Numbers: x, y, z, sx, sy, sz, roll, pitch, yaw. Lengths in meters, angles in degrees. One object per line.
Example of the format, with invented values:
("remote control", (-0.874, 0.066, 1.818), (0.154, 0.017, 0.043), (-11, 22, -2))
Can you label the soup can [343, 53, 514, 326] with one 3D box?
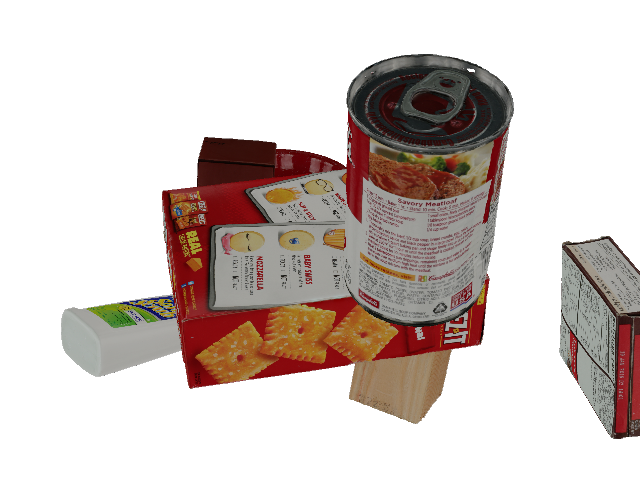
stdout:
("soup can", (0.044, -0.020, 0.467), (0.068, 0.102, 0.068), (0, 42, 0))

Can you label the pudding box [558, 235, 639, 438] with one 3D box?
("pudding box", (0.188, 0.060, 0.691), (0.039, 0.090, 0.113), (-6, 24, -5))

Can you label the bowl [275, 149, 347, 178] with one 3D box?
("bowl", (-0.042, -0.056, 1.280), (0.162, 0.055, 0.162), (4, 26, -2))

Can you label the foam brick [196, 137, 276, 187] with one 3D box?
("foam brick", (-0.085, -0.070, 1.091), (0.078, 0.051, 0.053), (4, 31, 0))

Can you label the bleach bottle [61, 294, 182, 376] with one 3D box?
("bleach bottle", (-0.197, 0.104, 1.370), (0.250, 0.068, 0.103), (-13, 28, -39))

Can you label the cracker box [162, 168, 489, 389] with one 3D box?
("cracker box", (-0.004, 0.020, 0.794), (0.213, 0.072, 0.164), (-7, 36, -9))

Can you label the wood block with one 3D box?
("wood block", (0.104, 0.088, 1.211), (0.090, 0.206, 0.090), (18, 24, 19))
